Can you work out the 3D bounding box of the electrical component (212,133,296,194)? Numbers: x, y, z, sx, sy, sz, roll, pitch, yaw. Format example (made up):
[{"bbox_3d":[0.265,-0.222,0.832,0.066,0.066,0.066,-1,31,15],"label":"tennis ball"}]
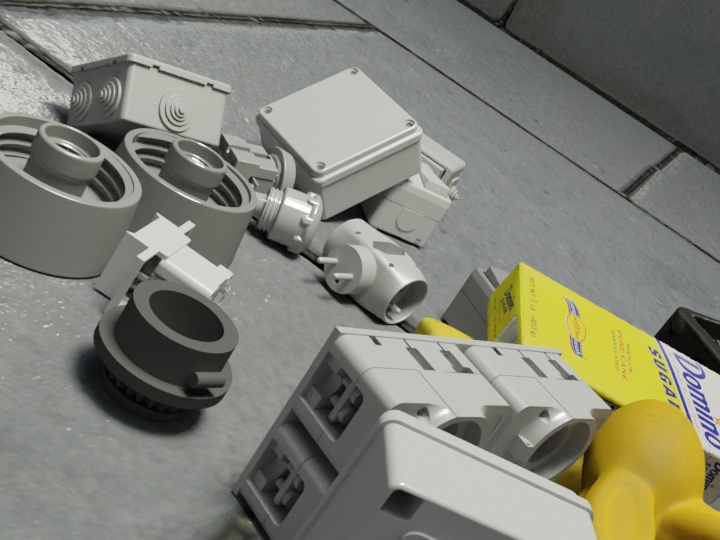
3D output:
[{"bbox_3d":[-0.085,-0.077,0.856,0.055,0.048,0.066,9,30,-32],"label":"electrical component"}]

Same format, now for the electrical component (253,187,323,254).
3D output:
[{"bbox_3d":[-0.062,-0.043,0.815,0.062,0.048,0.048,21,23,-10],"label":"electrical component"}]

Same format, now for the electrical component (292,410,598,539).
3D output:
[{"bbox_3d":[0.031,0.131,0.465,0.109,0.108,0.056,27,24,-15],"label":"electrical component"}]

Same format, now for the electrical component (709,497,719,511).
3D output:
[{"bbox_3d":[0.253,0.167,0.764,0.095,0.059,0.053,27,21,-13],"label":"electrical component"}]

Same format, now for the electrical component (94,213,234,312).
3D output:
[{"bbox_3d":[-0.113,0.005,0.637,0.064,0.042,0.081,34,21,1],"label":"electrical component"}]

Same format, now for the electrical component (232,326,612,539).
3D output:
[{"bbox_3d":[0.042,0.095,0.564,0.186,0.105,0.060,9,31,-46],"label":"electrical component"}]

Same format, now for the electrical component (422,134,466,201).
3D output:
[{"bbox_3d":[0.057,-0.096,1.073,0.096,0.061,0.061,36,21,9],"label":"electrical component"}]

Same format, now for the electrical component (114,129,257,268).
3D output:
[{"bbox_3d":[-0.121,-0.054,0.730,0.108,0.060,0.108,28,22,-12],"label":"electrical component"}]

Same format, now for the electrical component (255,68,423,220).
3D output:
[{"bbox_3d":[-0.018,-0.112,0.940,0.109,0.056,0.108,-28,51,-19],"label":"electrical component"}]

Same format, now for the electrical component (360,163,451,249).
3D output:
[{"bbox_3d":[0.038,-0.076,1.002,0.062,0.061,0.096,22,23,-25],"label":"electrical component"}]

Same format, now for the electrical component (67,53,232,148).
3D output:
[{"bbox_3d":[-0.157,-0.120,0.793,0.100,0.048,0.100,12,-6,-42],"label":"electrical component"}]

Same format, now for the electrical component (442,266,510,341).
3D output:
[{"bbox_3d":[0.119,0.048,0.841,0.062,0.061,0.096,19,25,-32],"label":"electrical component"}]

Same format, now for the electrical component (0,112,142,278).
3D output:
[{"bbox_3d":[-0.182,-0.052,0.639,0.108,0.060,0.108,28,22,-12],"label":"electrical component"}]

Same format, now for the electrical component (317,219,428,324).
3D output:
[{"bbox_3d":[0.000,0.000,0.805,0.079,0.043,0.077,3,35,-51],"label":"electrical component"}]
